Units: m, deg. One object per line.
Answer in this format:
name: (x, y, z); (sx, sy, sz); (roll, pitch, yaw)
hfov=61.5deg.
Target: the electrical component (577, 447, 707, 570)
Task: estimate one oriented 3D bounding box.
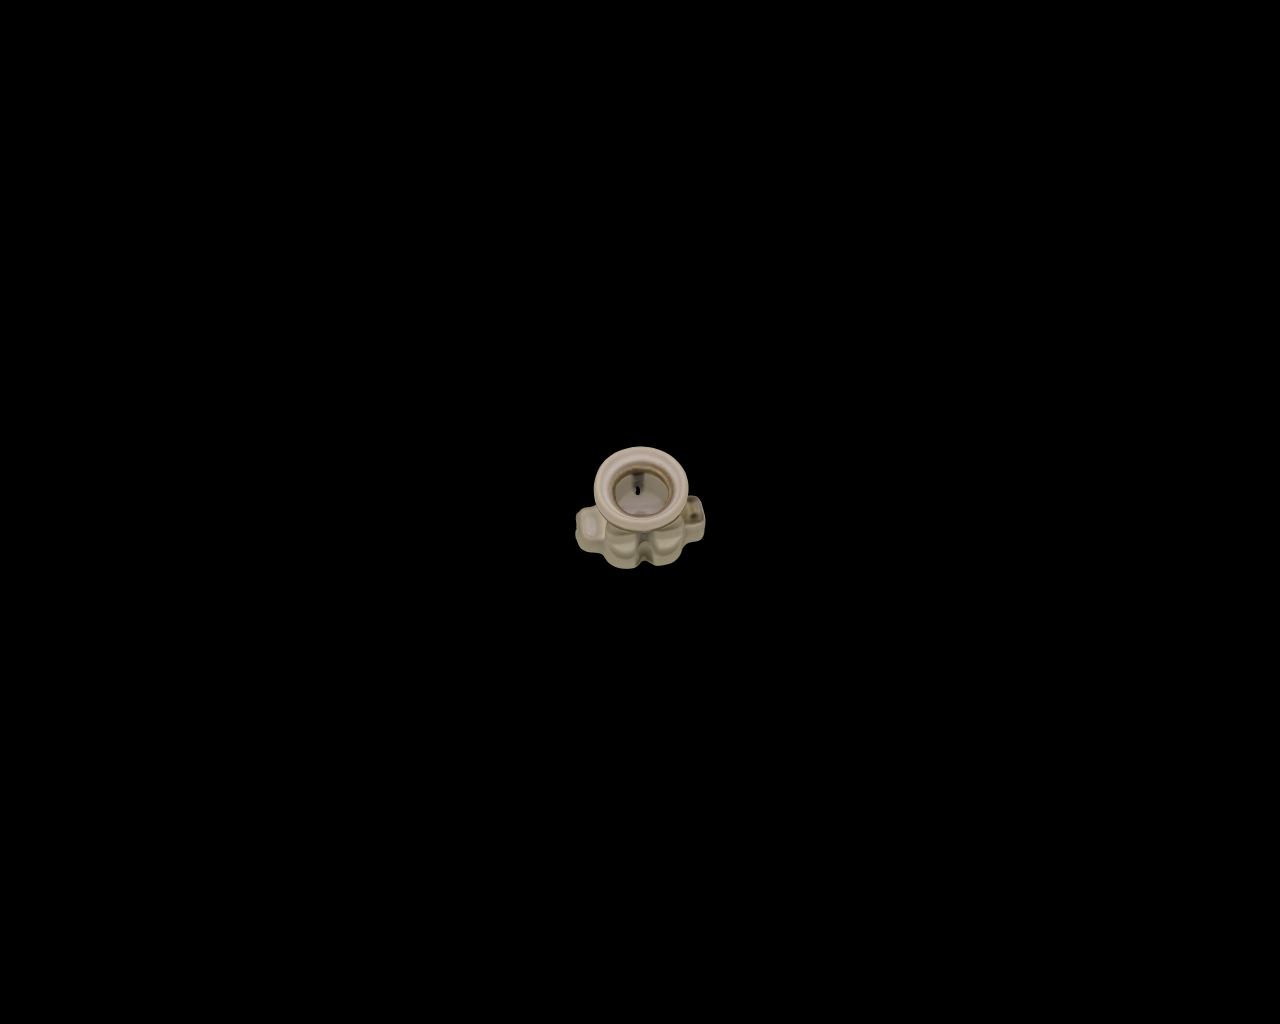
electrical component: (0.001, -0.003, 0.650); (0.078, 0.058, 0.056); (-5, -31, -3)
